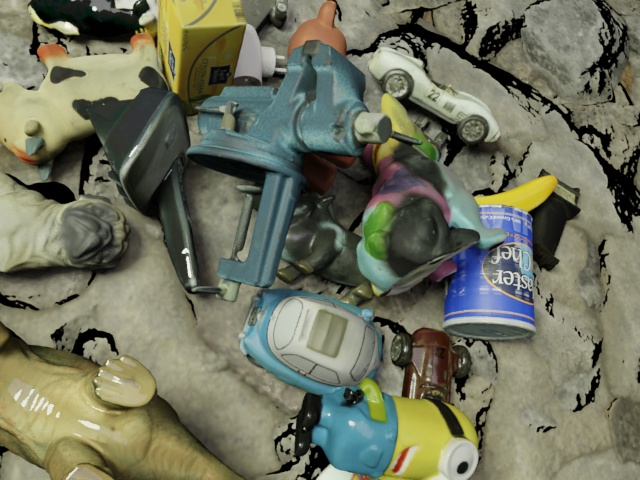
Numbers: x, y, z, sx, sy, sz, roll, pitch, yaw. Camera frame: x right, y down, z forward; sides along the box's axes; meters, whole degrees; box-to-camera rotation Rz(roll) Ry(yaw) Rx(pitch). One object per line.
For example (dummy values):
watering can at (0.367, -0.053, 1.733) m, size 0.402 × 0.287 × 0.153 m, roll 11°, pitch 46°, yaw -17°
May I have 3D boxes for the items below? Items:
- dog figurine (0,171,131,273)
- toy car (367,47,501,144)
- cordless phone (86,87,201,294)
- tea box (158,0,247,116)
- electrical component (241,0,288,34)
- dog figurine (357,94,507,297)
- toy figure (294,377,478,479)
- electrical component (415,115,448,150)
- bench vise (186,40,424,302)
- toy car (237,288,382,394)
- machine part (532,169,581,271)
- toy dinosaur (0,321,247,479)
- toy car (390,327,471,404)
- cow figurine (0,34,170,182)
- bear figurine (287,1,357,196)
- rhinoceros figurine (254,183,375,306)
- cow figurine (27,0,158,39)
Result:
dog figurine at (-0.302, -0.036, 0.530) m, size 0.190 × 0.121 × 0.172 m, roll -14°, pitch 80°, yaw -35°
toy car at (0.154, -0.189, 0.709) m, size 0.202 × 0.056 × 0.073 m, roll 28°, pitch 26°, yaw -6°
cordless phone at (-0.157, -0.040, 0.536) m, size 0.089 × 0.146 × 0.184 m, roll -15°, pitch 76°, yaw -12°
tea box at (-0.135, -0.219, 0.587) m, size 0.068 × 0.169 × 0.098 m, roll -11°, pitch 75°, yaw -21°
electrical component at (-0.091, -0.309, 0.696) m, size 0.102 × 0.045 × 0.078 m, roll 36°, pitch 65°, yaw -3°
dog figurine at (0.086, -0.058, 0.595) m, size 0.191 × 0.108 × 0.219 m, roll -8°, pitch 61°, yaw -41°
toy figure at (0.067, 0.182, 0.512) m, size 0.180 × 0.082 × 0.089 m, roll 16°, pitch 46°, yaw -8°
electrical component at (0.129, -0.122, 0.715) m, size 0.063 × 0.021 × 0.094 m, roll 41°, pitch 65°, yaw -2°
bench vise at (-0.041, -0.055, 0.505) m, size 0.224 × 0.128 × 0.240 m, roll 13°, pitch 87°, yaw 26°
toy car at (0.001, 0.103, 0.564) m, size 0.161 × 0.103 × 0.109 m, roll 26°, pitch 67°, yaw -10°
machine part at (0.316, -0.028, 0.735) m, size 0.084 × 0.039 × 0.139 m, roll 28°, pitch 65°, yaw -16°
toy dinosaur at (-0.181, 0.151, 0.440) m, size 0.471 × 0.198 × 0.105 m, roll 34°, pitch 66°, yaw -4°
toy car at (0.117, 0.197, 0.596) m, size 0.089 × 0.053 × 0.202 m, roll 17°, pitch 68°, yaw -14°
cow figurine at (-0.257, -0.142, 0.576) m, size 0.195 × 0.085 × 0.127 m, roll -16°, pitch 72°, yaw -21°
bear figurine at (0.001, -0.173, 0.646) m, size 0.132 × 0.120 × 0.196 m, roll 31°, pitch 62°, yaw -9°
rhinoceros figurine at (-0.001, -0.002, 0.611) m, size 0.190 × 0.073 × 0.112 m, roll 31°, pitch 68°, yaw -5°
cow figurine at (-0.244, -0.271, 0.626) m, size 0.167 × 0.068 × 0.098 m, roll 15°, pitch 75°, yaw -8°
